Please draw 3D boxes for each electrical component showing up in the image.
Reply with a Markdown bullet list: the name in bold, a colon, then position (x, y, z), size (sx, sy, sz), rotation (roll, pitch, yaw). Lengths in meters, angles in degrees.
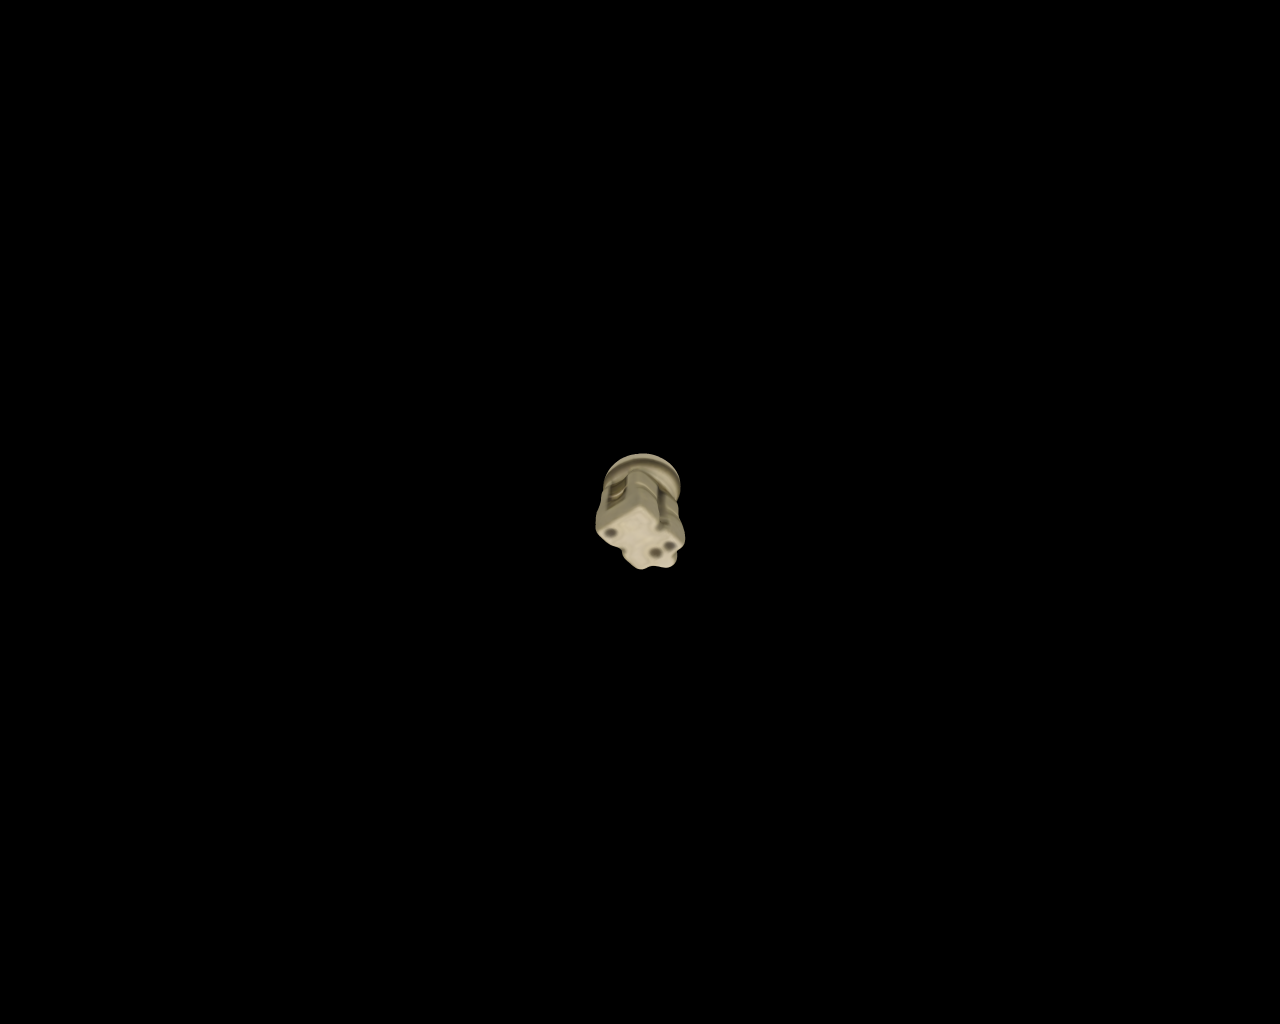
- **electrical component**: position (0.001, -0.003, 0.650), size (0.048, 0.055, 0.066), rotation (-30, -54, 24)
